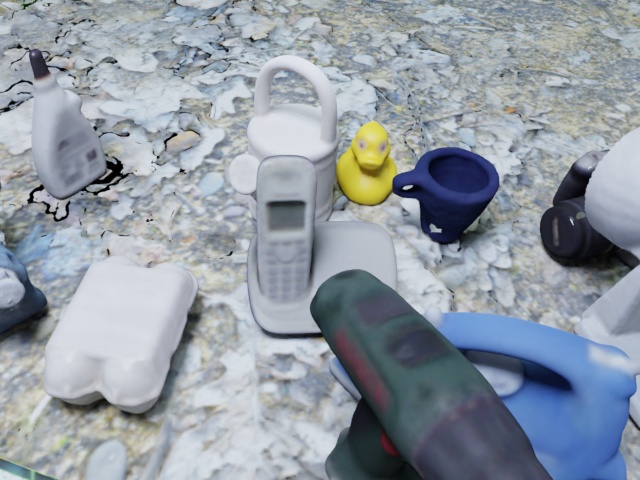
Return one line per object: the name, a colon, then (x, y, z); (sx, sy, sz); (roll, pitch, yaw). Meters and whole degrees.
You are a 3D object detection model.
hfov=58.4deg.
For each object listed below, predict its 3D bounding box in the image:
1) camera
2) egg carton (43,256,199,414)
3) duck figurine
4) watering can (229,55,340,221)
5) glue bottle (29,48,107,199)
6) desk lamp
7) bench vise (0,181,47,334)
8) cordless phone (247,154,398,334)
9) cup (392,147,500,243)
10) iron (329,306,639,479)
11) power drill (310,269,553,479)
camera: (0.322, -0.039, 0.660); (0.137, 0.101, 0.143); (-11, 49, -16)
egg carton: (-0.176, 0.081, 0.517); (0.107, 0.069, 0.150); (8, 47, 1)
duck figurine: (0.061, -0.107, 0.708); (0.077, 0.086, 0.104); (6, 46, 0)
watering can: (-0.030, -0.101, 0.618); (0.101, 0.194, 0.173); (9, 47, 3)
glue bottle: (-0.289, -0.130, 0.633); (0.037, 0.173, 0.078); (30, 51, 21)
desk lamp: (0.324, 0.028, 0.520); (0.118, 0.213, 0.203); (-8, 48, -13)
bench vise: (-0.322, -0.032, 0.504); (0.207, 0.220, 0.122); (21, 48, 14)
cordless phone: (0.005, 0.002, 0.531); (0.148, 0.185, 0.094); (-5, 47, -10)
cup: (0.134, -0.042, 0.648); (0.118, 0.095, 0.091); (-5, 47, -10)
iron: (0.136, 0.107, 0.476); (0.258, 0.141, 0.119); (14, 47, 8)
power drill: (0.062, 0.140, 0.391); (0.076, 0.208, 0.229); (-19, 51, -21)
